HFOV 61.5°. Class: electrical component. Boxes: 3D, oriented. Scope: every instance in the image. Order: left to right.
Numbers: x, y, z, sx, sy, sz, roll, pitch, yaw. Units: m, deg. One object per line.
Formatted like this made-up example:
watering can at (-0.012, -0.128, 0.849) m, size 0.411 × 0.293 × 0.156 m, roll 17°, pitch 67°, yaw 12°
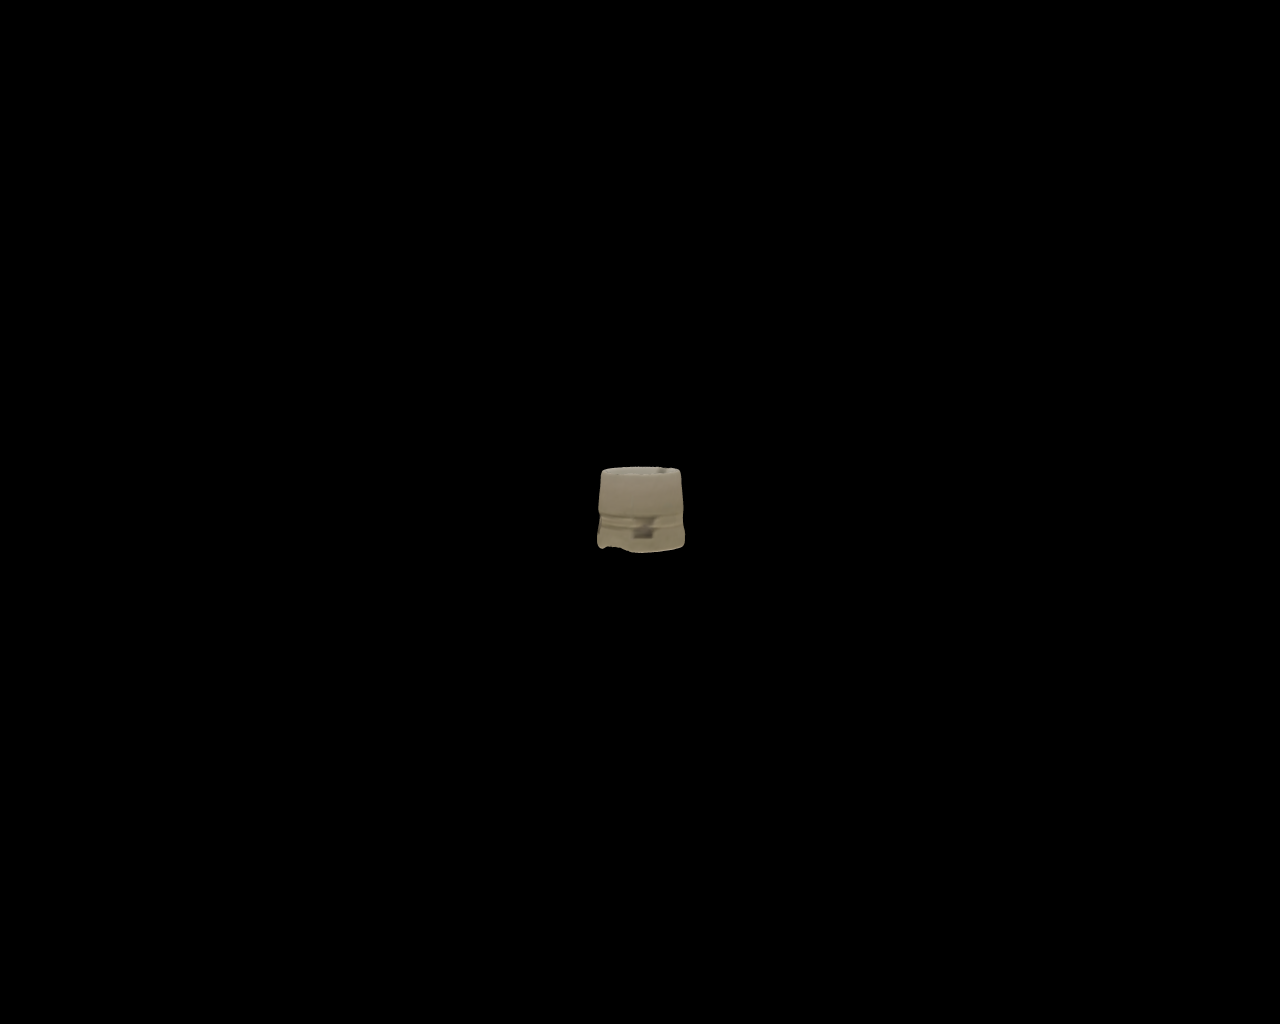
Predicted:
electrical component at (0.001, -0.003, 0.650) m, size 0.055 × 0.047 × 0.055 m, roll 0°, pitch 8°, yaw 0°
